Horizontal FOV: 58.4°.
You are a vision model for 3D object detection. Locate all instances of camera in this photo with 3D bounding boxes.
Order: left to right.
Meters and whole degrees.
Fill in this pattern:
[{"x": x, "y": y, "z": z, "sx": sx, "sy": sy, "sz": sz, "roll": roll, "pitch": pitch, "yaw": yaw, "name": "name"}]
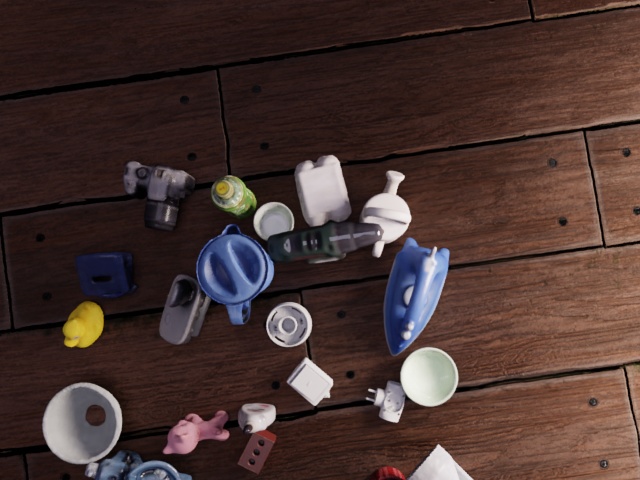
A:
[{"x": -0.358, "y": -0.093, "z": 1.243, "sx": 0.143, "sy": 0.101, "sz": 0.137, "roll": 9, "pitch": 86, "yaw": 2, "name": "camera"}]

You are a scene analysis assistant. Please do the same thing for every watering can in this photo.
[{"x": 0.134, "y": -0.054, "z": 1.187, "sx": 0.101, "sy": 0.194, "sz": 0.173, "roll": -9, "pitch": 86, "yaw": 1, "name": "watering can"}]

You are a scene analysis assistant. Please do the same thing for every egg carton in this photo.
[{"x": 0.004, "y": -0.106, "z": 1.255, "sx": 0.107, "sy": 0.069, "sz": 0.150, "roll": -15, "pitch": 86, "yaw": 0, "name": "egg carton"}]

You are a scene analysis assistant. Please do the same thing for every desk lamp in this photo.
[{"x": 0.252, "y": 0.499, "z": 1.140, "sx": 0.203, "sy": 0.213, "sz": 0.118, "roll": 43, "pitch": 88, "yaw": 3, "name": "desk lamp"}]

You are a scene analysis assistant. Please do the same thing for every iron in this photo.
[{"x": 0.198, "y": 0.128, "z": 1.200, "sx": 0.118, "sy": 0.141, "sz": 0.258, "roll": 16, "pitch": 87, "yaw": 2, "name": "iron"}]

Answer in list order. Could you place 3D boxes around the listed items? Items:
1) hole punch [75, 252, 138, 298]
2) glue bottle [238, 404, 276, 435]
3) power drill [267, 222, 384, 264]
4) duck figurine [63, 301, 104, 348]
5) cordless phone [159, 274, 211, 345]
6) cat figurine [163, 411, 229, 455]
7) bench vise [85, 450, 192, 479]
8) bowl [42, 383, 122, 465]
[{"x": -0.462, "y": 0.076, "z": 1.239, "sx": 0.108, "sy": 0.091, "sz": 0.101, "roll": -5, "pitch": 86, "yaw": 1, "name": "hole punch"}, {"x": -0.136, "y": 0.371, "z": 1.174, "sx": 0.078, "sy": 0.173, "sz": 0.037, "roll": -2, "pitch": 86, "yaw": 1, "name": "glue bottle"}, {"x": 0.011, "y": 0.004, "z": 1.178, "sx": 0.229, "sy": 0.208, "sz": 0.076, "roll": -10, "pitch": 86, "yaw": 0, "name": "power drill"}, {"x": -0.518, "y": 0.184, "z": 1.235, "sx": 0.077, "sy": 0.086, "sz": 0.105, "roll": 20, "pitch": 87, "yaw": 2, "name": "duck figurine"}, {"x": -0.297, "y": 0.146, "z": 1.185, "sx": 0.094, "sy": 0.185, "sz": 0.148, "roll": 14, "pitch": 87, "yaw": 2, "name": "cordless phone"}, {"x": -0.261, "y": 0.409, "z": 1.201, "sx": 0.128, "sy": 0.118, "sz": 0.067, "roll": -8, "pitch": 86, "yaw": 1, "name": "cat figurine"}, {"x": -0.378, "y": 0.509, "z": 1.145, "sx": 0.207, "sy": 0.220, "sz": 0.121, "roll": -1, "pitch": 86, "yaw": 1, "name": "bench vise"}, {"x": -0.496, "y": 0.386, "z": 1.228, "sx": 0.167, "sy": 0.075, "sz": 0.167, "roll": 0, "pitch": 86, "yaw": 1, "name": "bowl"}]
